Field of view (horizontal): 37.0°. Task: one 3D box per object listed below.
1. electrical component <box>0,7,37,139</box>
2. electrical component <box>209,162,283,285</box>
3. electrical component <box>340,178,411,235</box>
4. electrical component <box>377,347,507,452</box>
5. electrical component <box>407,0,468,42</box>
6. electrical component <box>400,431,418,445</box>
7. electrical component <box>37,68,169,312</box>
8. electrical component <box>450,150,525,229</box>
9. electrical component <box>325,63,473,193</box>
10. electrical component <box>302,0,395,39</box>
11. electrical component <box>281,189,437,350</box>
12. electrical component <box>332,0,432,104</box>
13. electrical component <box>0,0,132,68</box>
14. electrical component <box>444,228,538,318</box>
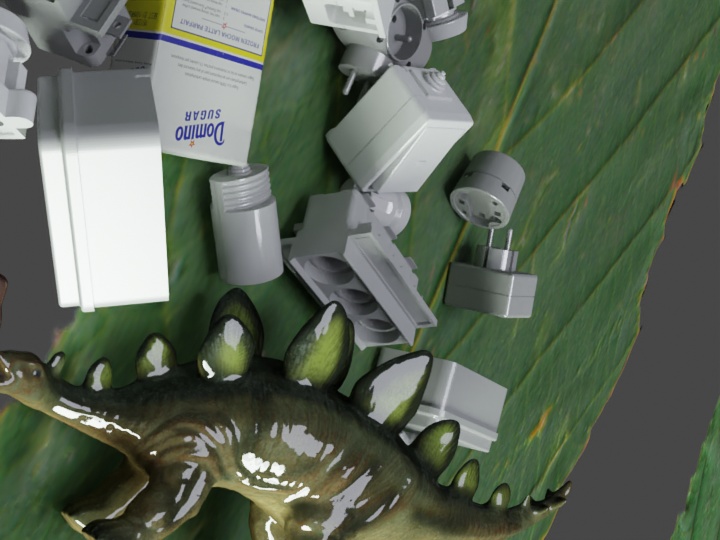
[{"bbox_3d":[-0.189,-0.097,0.527,0.048,0.066,0.055,69,23,-71],"label":"electrical component"},{"bbox_3d":[-0.076,-0.035,0.706,0.043,0.043,0.081,-29,122,-46],"label":"electrical component"},{"bbox_3d":[0.010,-0.049,0.821,0.046,0.040,0.040,20,84,-47],"label":"electrical component"},{"bbox_3d":[0.065,0.111,0.907,0.113,0.078,0.057,30,73,-52],"label":"electrical component"},{"bbox_3d":[0.056,-0.208,0.830,0.066,0.048,0.055,-37,120,-42],"label":"electrical component"},{"bbox_3d":[0.038,0.171,0.917,0.043,0.043,0.081,-37,128,-42],"label":"electrical component"},{"bbox_3d":[-0.135,-0.043,0.569,0.057,0.078,0.113,-5,128,-13],"label":"electrical component"},{"bbox_3d":[0.113,-0.071,0.938,0.047,0.055,0.055,-61,141,-27],"label":"electrical component"},{"bbox_3d":[0.035,-0.103,0.779,0.062,0.061,0.096,-7,149,-52],"label":"electrical component"},{"bbox_3d":[0.003,-0.260,0.688,0.105,0.060,0.186,61,42,-76],"label":"electrical component"},{"bbox_3d":[0.000,0.000,0.794,0.121,0.079,0.063,53,38,-46],"label":"electrical component"},{"bbox_3d":[0.009,-0.159,0.782,0.077,0.044,0.079,31,80,-52],"label":"electrical component"},{"bbox_3d":[-0.152,-0.141,0.554,0.042,0.081,0.063,-62,163,-20],"label":"electrical component"},{"bbox_3d":[0.119,-0.001,0.957,0.047,0.066,0.076,3,97,-53],"label":"electrical component"}]
